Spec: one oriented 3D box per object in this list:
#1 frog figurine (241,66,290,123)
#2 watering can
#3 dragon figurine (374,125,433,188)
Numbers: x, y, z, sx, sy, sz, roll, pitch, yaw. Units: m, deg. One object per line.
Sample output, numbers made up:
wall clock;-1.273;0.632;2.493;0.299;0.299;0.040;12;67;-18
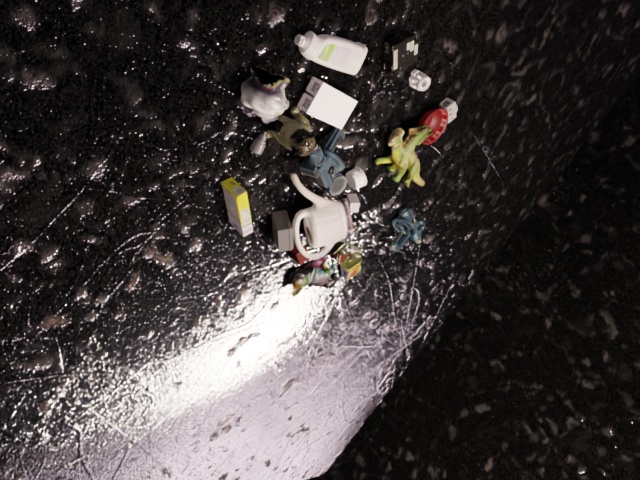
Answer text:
frog figurine;-0.158;-0.390;1.457;0.137;0.126;0.155;5;136;-11
watering can;0.005;-0.091;1.805;0.225;0.105;0.341;-16;119;-20
dragon figurine;0.371;-0.343;2.050;0.409;0.124;0.239;7;126;-50
